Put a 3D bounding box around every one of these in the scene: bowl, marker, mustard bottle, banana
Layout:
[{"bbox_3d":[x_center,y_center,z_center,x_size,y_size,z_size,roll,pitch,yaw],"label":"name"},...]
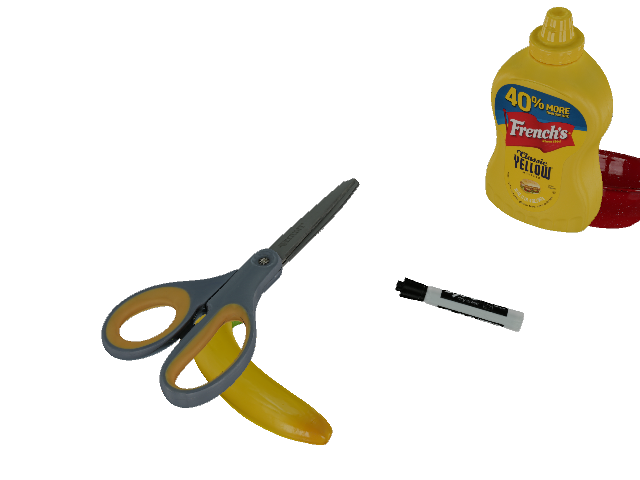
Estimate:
[{"bbox_3d":[0.290,-0.053,1.125,0.162,0.055,0.162,6,20,-2],"label":"bowl"},{"bbox_3d":[0.129,0.059,0.998,0.121,0.020,0.020,17,1,3],"label":"marker"},{"bbox_3d":[0.183,-0.098,0.851,0.096,0.192,0.058,25,50,29],"label":"mustard bottle"},{"bbox_3d":[-0.060,0.102,0.853,0.069,0.037,0.198,-8,30,-23],"label":"banana"}]

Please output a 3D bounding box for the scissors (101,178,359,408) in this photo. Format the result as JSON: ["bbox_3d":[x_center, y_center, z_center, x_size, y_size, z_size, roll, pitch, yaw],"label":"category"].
[{"bbox_3d":[-0.053,0.017,0.624,0.096,0.016,0.201,11,43,17],"label":"scissors"}]
